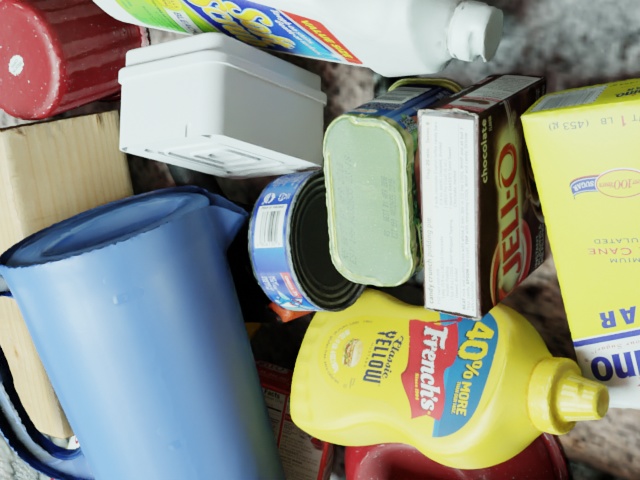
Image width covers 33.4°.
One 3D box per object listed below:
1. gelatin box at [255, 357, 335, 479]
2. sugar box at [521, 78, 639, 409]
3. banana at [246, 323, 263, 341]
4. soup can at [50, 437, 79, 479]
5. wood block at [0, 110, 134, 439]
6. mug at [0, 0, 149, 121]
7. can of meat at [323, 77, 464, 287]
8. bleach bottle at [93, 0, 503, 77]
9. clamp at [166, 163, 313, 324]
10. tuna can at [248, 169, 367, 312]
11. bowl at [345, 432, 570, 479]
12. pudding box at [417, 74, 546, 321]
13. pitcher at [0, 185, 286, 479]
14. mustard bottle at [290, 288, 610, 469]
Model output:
[{"bbox_3d":[-0.025,0.132,0.733,0.073,0.030,0.089,17,115,15],"label":"gelatin box"},{"bbox_3d":[0.170,0.006,0.551,0.093,0.048,0.176,-4,112,34],"label":"sugar box"},{"bbox_3d":[-0.080,0.116,0.779,0.070,0.037,0.198,14,117,10],"label":"banana"},{"bbox_3d":[-0.166,0.172,0.837,0.068,0.068,0.102,40,126,13],"label":"soup can"},{"bbox_3d":[-0.179,0.020,0.741,0.090,0.090,0.206,3,105,51],"label":"wood block"},{"bbox_3d":[-0.184,-0.132,0.711,0.117,0.081,0.093,30,123,19],"label":"mug"},{"bbox_3d":[0.045,-0.033,0.602,0.058,0.083,0.102,7,113,31],"label":"can of meat"},{"bbox_3d":[-0.022,-0.143,0.593,0.251,0.102,0.068,18,76,25],"label":"bleach bottle"},{"bbox_3d":[-0.074,0.007,0.716,0.172,0.039,0.120,47,137,26],"label":"clamp"},{"bbox_3d":[-0.004,0.001,0.644,0.034,0.086,0.086,-3,108,38],"label":"tuna can"},{"bbox_3d":[0.074,0.157,0.683,0.162,0.055,0.162,13,117,28],"label":"bowl"},{"bbox_3d":[0.089,-0.025,0.573,0.039,0.089,0.113,6,113,32],"label":"pudding box"},{"bbox_3d":[-0.107,0.099,0.664,0.149,0.144,0.243,-3,110,42],"label":"pitcher"},{"bbox_3d":[0.074,0.081,0.615,0.192,0.096,0.058,3,154,41],"label":"mustard bottle"}]
